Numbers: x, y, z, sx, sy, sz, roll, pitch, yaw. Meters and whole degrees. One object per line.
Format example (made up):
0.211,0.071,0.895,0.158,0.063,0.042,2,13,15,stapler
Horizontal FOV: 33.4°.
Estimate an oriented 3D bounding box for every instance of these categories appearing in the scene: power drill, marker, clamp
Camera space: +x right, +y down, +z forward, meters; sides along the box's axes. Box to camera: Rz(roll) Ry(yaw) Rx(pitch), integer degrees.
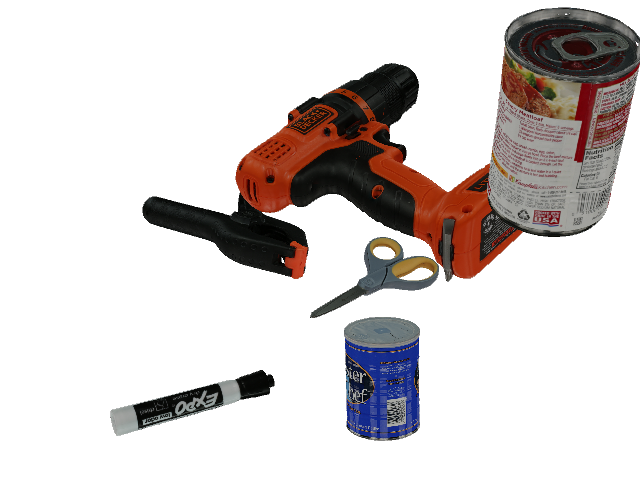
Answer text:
0.062,-0.056,0.747,0.188,0.057,0.184,24,48,34,power drill
-0.090,0.116,0.769,0.121,0.020,0.020,-13,5,-21,marker
-0.063,-0.011,0.954,0.172,0.039,0.120,26,31,35,clamp

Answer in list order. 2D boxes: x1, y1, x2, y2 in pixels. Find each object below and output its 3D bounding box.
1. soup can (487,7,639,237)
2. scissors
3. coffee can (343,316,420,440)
0.126,-0.061,0.561,0.068,0.102,0.068,0,41,0,soup can
0.045,0.037,1.186,0.201,0.016,0.096,-11,42,-36,scissors
0.085,0.187,1.455,0.103,0.140,0.103,-2,16,0,coffee can
